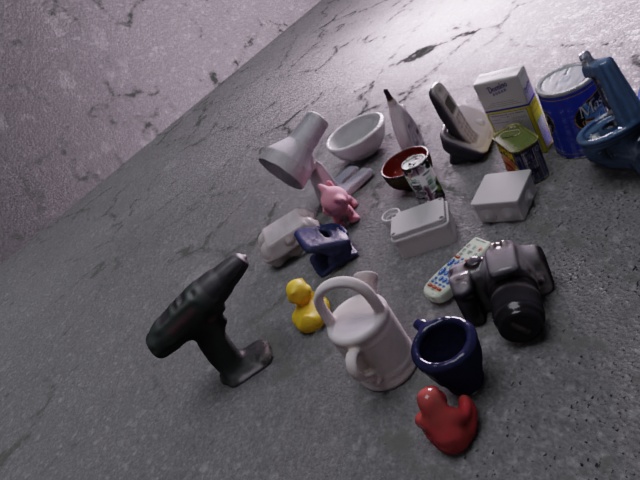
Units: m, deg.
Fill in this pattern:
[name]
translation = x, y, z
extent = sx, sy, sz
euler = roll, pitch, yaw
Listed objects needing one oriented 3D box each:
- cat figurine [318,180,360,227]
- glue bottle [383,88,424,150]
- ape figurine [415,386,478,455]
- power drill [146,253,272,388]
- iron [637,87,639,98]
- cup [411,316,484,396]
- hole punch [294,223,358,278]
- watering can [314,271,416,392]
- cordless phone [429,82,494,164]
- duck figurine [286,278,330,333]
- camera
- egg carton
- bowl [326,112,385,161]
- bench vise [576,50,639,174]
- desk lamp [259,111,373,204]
[cat figurine]
translation = 0.034, -0.088, 1.261
extent = 0.067, 0.118, 0.127
euler = -27, 30, 11
[glue bottle]
translation = 0.189, -0.280, 1.338
extent = 0.037, 0.173, 0.078
euler = -10, 37, 35
[ape figurine]
translation = 0.152, 0.218, 0.720
extent = 0.077, 0.092, 0.076
euler = -16, 34, 29
[power drill]
translation = -0.178, 0.155, 1.018
extent = 0.229, 0.209, 0.075
euler = -34, 30, -1
[iron]
translation = 0.575, -0.229, 0.916
extent = 0.118, 0.142, 0.258
euler = -30, 30, 7
[cup]
translation = 0.175, 0.160, 0.780
extent = 0.092, 0.095, 0.117
euler = -38, 30, -8
[hole punch]
translation = 0.011, 0.004, 1.175
extent = 0.101, 0.091, 0.108
euler = -35, 30, -2
[watering can]
translation = 0.060, 0.121, 0.849
extent = 0.101, 0.194, 0.172
euler = -28, 30, 9
[cordless phone]
translation = 0.292, -0.268, 1.207
extent = 0.094, 0.185, 0.148
euler = -12, 36, 33
[duck figurine]
translation = -0.031, 0.114, 1.059
extent = 0.077, 0.086, 0.104
euler = -26, 30, 13
[camera]
translation = 0.258, 0.075, 0.818
extent = 0.143, 0.101, 0.137
euler = -20, 32, 23
[egg carton]
translation = -0.069, -0.006, 1.291
extent = 0.150, 0.070, 0.107
euler = -32, 29, 2
[bowl]
translation = 0.103, -0.254, 1.484
extent = 0.167, 0.075, 0.167
euler = -24, 31, 16
[bench vise]
translation = 0.481, -0.193, 0.875
extent = 0.122, 0.220, 0.206
euler = -45, 32, -20
[desk lamp]
translation = -0.014, -0.179, 1.345
extent = 0.203, 0.214, 0.117
euler = -43, 31, -17
